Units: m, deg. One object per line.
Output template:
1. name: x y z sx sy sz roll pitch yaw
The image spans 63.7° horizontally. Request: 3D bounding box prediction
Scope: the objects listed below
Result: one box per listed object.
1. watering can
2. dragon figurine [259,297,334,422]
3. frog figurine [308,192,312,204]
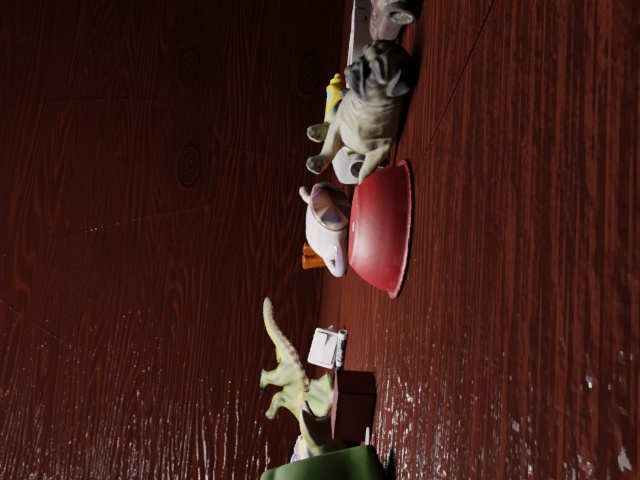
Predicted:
1. watering can: 0.004 -0.070 1.386 0.219 0.104 0.355 98 155 -52
2. dragon figurine: -0.041 0.357 1.326 0.123 0.242 0.407 -19 -76 -47
3. frog figurine: 0.040 -0.105 1.699 0.159 0.122 0.139 -3 70 53
